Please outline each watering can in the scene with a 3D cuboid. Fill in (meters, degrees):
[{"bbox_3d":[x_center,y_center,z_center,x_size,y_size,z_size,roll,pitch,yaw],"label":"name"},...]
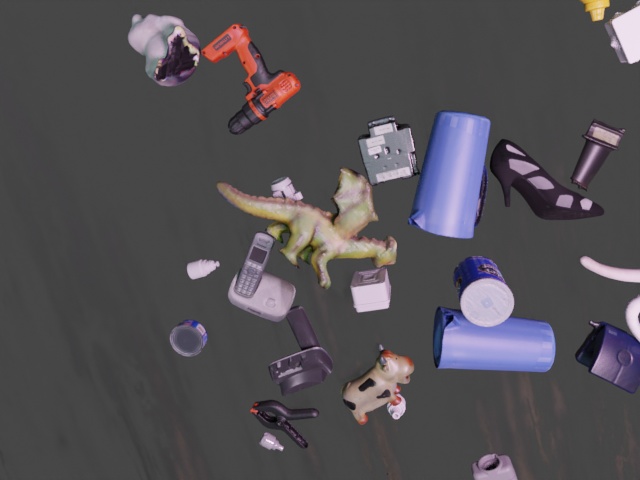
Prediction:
[{"bbox_3d":[0.716,0.108,1.045,0.222,0.105,0.346,-42,96,15],"label":"watering can"}]

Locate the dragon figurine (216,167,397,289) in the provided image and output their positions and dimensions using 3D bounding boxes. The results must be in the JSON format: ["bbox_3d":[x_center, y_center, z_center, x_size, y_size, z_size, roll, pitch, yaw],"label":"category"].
[{"bbox_3d":[0.003,-0.055,1.097,0.407,0.124,0.241,41,103,-17],"label":"dragon figurine"}]

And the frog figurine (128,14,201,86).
[{"bbox_3d":[-0.332,-0.403,1.082,0.161,0.123,0.135,36,122,35],"label":"frog figurine"}]
